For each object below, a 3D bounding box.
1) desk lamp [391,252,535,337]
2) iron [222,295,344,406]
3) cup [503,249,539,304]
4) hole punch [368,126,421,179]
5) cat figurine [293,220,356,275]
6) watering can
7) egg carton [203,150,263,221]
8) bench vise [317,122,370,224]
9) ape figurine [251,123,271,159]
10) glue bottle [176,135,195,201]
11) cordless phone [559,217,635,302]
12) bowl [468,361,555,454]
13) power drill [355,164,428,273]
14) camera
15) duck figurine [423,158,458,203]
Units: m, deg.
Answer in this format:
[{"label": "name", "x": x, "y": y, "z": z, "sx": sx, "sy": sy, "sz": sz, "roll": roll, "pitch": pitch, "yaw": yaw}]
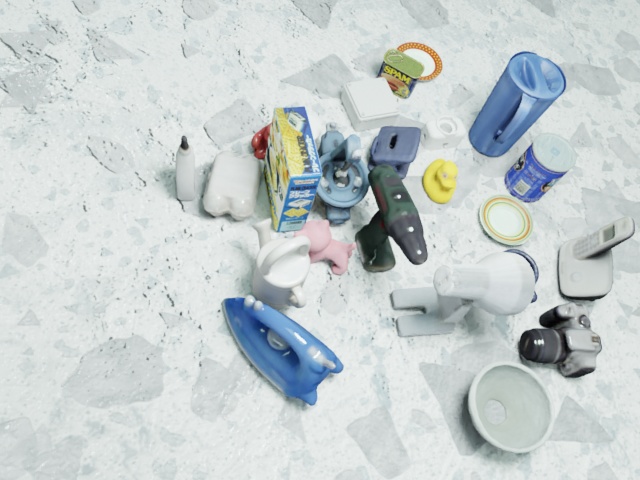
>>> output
[{"label": "desk lamp", "x": 0.267, "y": 0.104, "z": 1.082, "sx": 0.203, "sy": 0.213, "sz": 0.118, "roll": -3, "pitch": 64, "yaw": -14}, {"label": "iron", "x": -0.075, "y": 0.168, "z": 1.015, "sx": 0.258, "sy": 0.141, "sz": 0.119, "roll": 39, "pitch": 62, "yaw": 9}, {"label": "cup", "x": 0.398, "y": 0.088, "z": 1.186, "sx": 0.092, "sy": 0.095, "sz": 0.117, "roll": -19, "pitch": 69, "yaw": -20}, {"label": "hole punch", "x": 0.167, "y": -0.205, "z": 1.287, "sx": 0.101, "sy": 0.091, "sz": 0.109, "roll": 18, "pitch": 61, "yaw": -3}, {"label": "cat figurine", "x": 0.010, "y": 0.004, "z": 1.131, "sx": 0.128, "sy": 0.117, "sz": 0.067, "roll": 18, "pitch": 61, "yaw": -3}, {"label": "watering can", "x": -0.074, "y": 0.042, "z": 1.050, "sx": 0.172, "sy": 0.194, "sz": 0.101, "roll": 39, "pitch": 62, "yaw": 9}, {"label": "egg carton", "x": -0.179, "y": -0.113, "z": 1.177, "sx": 0.107, "sy": 0.069, "sz": 0.150, "roll": 10, "pitch": 62, "yaw": -7}, {"label": "bench vise", "x": 0.032, "y": -0.164, "z": 1.163, "sx": 0.122, "sy": 0.219, "sz": 0.207, "roll": -19, "pitch": 69, "yaw": -20}, {"label": "ape figurine", "x": -0.105, "y": -0.220, "z": 1.235, "sx": 0.078, "sy": 0.092, "sz": 0.076, "roll": 26, "pitch": 61, "yaw": 2}, {"label": "glue bottle", "x": -0.262, "y": -0.150, "z": 1.118, "sx": 0.037, "sy": 0.173, "sz": 0.078, "roll": 0, "pitch": 63, "yaw": -12}, {"label": "cordless phone", "x": 0.587, "y": 0.040, "z": 1.201, "sx": 0.094, "sy": 0.185, "sz": 0.147, "roll": 13, "pitch": 61, "yaw": -5}, {"label": "bowl", "x": 0.345, "y": 0.315, "z": 1.071, "sx": 0.167, "sy": 0.074, "sz": 0.167, "roll": 5, "pitch": 63, "yaw": -10}, {"label": "power drill", "x": 0.136, "y": -0.020, "z": 1.119, "sx": 0.076, "sy": 0.208, "sz": 0.229, "roll": -8, "pitch": 65, "yaw": -16}, {"label": "camera", "x": 0.477, "y": 0.195, "z": 1.146, "sx": 0.137, "sy": 0.101, "sz": 0.143, "roll": 5, "pitch": 63, "yaw": -10}, {"label": "duck figurine", "x": 0.279, "y": -0.146, "z": 1.285, "sx": 0.077, "sy": 0.086, "sz": 0.104, "roll": 4, "pitch": 63, "yaw": -10}]
